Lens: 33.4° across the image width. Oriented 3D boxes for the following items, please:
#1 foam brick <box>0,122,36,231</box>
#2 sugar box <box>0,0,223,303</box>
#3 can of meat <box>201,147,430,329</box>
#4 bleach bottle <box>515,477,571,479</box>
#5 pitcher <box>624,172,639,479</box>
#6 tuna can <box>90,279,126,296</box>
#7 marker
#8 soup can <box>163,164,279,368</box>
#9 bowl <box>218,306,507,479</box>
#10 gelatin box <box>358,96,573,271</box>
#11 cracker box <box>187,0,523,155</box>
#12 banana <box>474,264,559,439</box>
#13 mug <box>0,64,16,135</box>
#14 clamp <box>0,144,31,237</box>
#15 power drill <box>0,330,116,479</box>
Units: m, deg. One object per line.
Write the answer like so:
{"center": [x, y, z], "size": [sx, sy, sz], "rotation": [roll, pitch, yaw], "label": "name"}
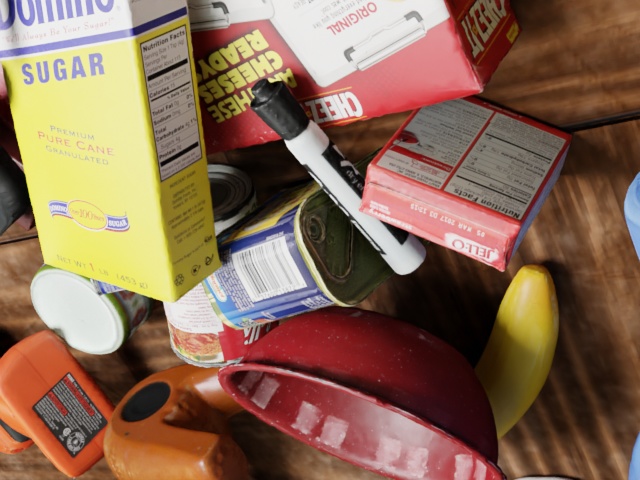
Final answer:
{"center": [-0.191, -0.055, 0.665], "size": [0.078, 0.051, 0.053], "rotation": [35, 134, 4], "label": "foam brick"}
{"center": [-0.102, -0.063, 0.502], "size": [0.093, 0.048, 0.176], "rotation": [13, 125, 31], "label": "sugar box"}
{"center": [-0.004, 0.001, 0.558], "size": [0.084, 0.101, 0.057], "rotation": [-18, 103, 42], "label": "can of meat"}
{"center": [0.099, 0.249, 0.577], "size": [0.068, 0.250, 0.102], "rotation": [-11, 117, 37], "label": "bleach bottle"}
{"center": [0.211, 0.072, 0.455], "size": [0.145, 0.149, 0.243], "rotation": [-13, 112, 38], "label": "pitcher"}
{"center": [-0.123, -0.012, 0.633], "size": [0.033, 0.086, 0.086], "rotation": [-12, 124, -7], "label": "tuna can"}
{"center": [0.009, -0.029, 0.499], "size": [0.020, 0.020, 0.121], "rotation": [-18, 126, 39], "label": "marker"}
{"center": [-0.064, 0.015, 0.629], "size": [0.069, 0.068, 0.102], "rotation": [10, 127, 25], "label": "soup can"}
{"center": [0.029, 0.080, 0.567], "size": [0.162, 0.055, 0.162], "rotation": [20, 159, 8], "label": "bowl"}
{"center": [0.069, -0.031, 0.497], "size": [0.073, 0.089, 0.030], "rotation": [23, 132, 15], "label": "gelatin box"}
{"center": [-0.025, -0.157, 0.474], "size": [0.164, 0.072, 0.213], "rotation": [-8, 119, 37], "label": "cracker box"}
{"center": [0.083, 0.087, 0.614], "size": [0.069, 0.037, 0.198], "rotation": [41, 134, -3], "label": "banana"}
{"center": [-0.142, -0.101, 0.573], "size": [0.081, 0.093, 0.117], "rotation": [46, 143, -14], "label": "mug"}
{"center": [-0.206, -0.061, 0.573], "size": [0.120, 0.039, 0.171], "rotation": [38, 155, 15], "label": "clamp"}
{"center": [-0.235, 0.094, 0.770], "size": [0.188, 0.057, 0.184], "rotation": [6, 136, 51], "label": "power drill"}
